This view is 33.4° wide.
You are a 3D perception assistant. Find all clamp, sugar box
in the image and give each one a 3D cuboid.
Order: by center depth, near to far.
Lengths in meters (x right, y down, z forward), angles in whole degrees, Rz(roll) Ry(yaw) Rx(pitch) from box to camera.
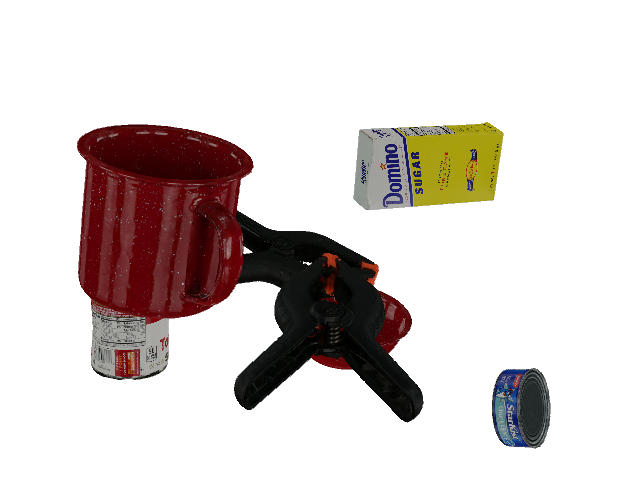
[{"bbox_3d":[0.016,0.067,0.739,0.120,0.039,0.171,14,34,2],"label":"clamp"},{"bbox_3d":[-0.048,0.021,1.062,0.210,0.036,0.164,16,32,0],"label":"clamp"},{"bbox_3d":[0.131,-0.090,1.293,0.176,0.093,0.048,-7,26,-22],"label":"sugar box"}]

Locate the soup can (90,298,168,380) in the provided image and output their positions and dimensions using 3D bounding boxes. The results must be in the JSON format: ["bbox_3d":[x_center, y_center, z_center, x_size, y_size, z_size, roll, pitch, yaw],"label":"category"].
[{"bbox_3d":[-0.163,0.059,0.906,0.068,0.102,0.068,2,18,-1],"label":"soup can"}]

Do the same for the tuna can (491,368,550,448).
[{"bbox_3d":[0.218,0.182,1.159,0.034,0.086,0.086,-4,-2,34],"label":"tuna can"}]

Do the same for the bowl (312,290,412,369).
[{"bbox_3d":[0.029,0.111,1.307,0.162,0.055,0.162,5,25,-2],"label":"bowl"}]

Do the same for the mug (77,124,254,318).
[{"bbox_3d":[-0.080,-0.006,0.571,0.093,0.081,0.117,-11,30,-42],"label":"mug"}]
